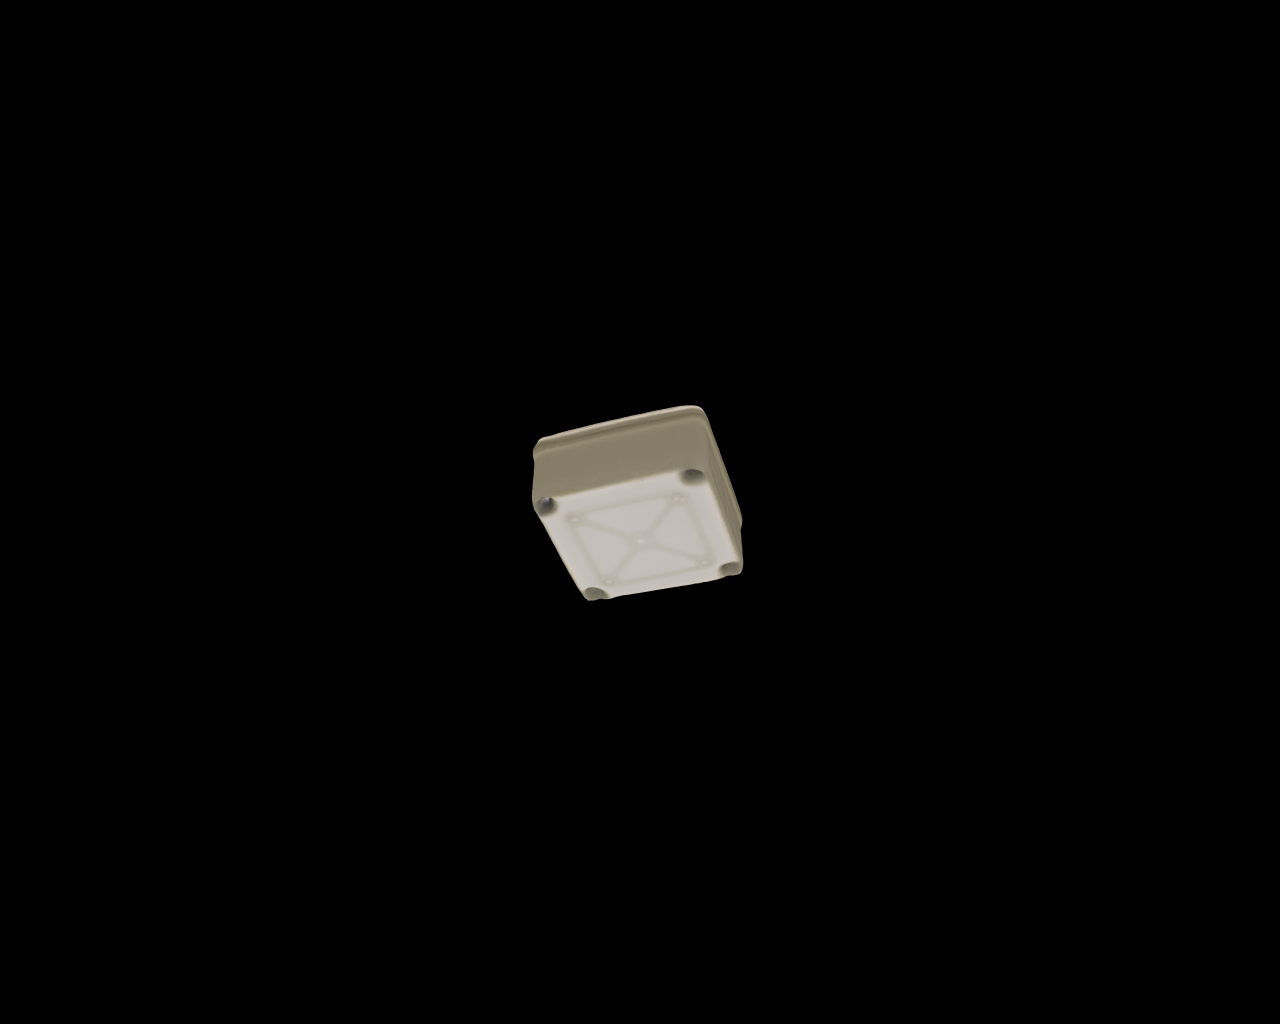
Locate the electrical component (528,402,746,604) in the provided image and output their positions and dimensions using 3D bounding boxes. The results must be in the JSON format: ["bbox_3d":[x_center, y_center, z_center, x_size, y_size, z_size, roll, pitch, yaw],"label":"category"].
[{"bbox_3d":[0.001,-0.003,0.650,0.109,0.056,0.108,-11,-43,12],"label":"electrical component"}]
